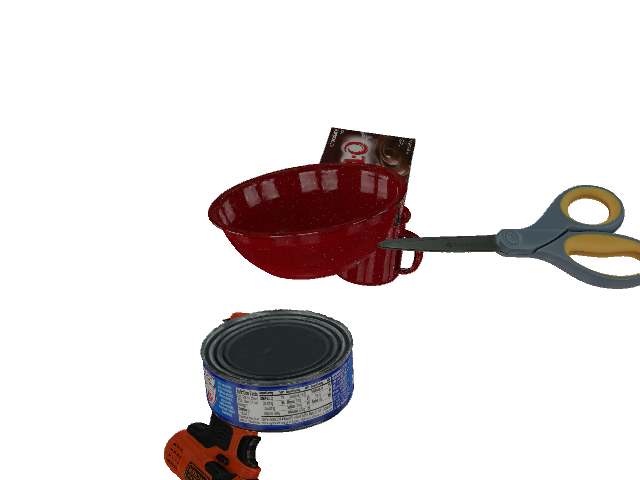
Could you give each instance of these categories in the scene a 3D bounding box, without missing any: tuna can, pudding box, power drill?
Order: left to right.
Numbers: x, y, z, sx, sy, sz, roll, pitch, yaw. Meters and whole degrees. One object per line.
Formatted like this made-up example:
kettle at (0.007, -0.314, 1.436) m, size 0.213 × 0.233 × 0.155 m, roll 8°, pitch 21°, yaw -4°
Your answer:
power drill at (-0.061, 0.175, 0.991) m, size 0.185 × 0.188 × 0.057 m, roll 29°, pitch 10°, yaw 41°
tuna can at (-0.024, 0.073, 0.603) m, size 0.086 × 0.034 × 0.086 m, roll -3°, pitch 23°, yaw 1°
pudding box at (0.043, -0.065, 1.070) m, size 0.090 × 0.039 × 0.113 m, roll 9°, pitch 38°, yaw 6°

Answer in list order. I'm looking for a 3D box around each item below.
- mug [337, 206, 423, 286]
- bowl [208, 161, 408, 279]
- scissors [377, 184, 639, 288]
mug at (0.068, 0.005, 1.266) m, size 0.117 × 0.081 × 0.093 m, roll 17°, pitch 28°, yaw 25°
bowl at (-0.007, -0.012, 0.864) m, size 0.162 × 0.055 × 0.162 m, roll -8°, pitch 22°, yaw 3°
scissors at (0.142, -0.012, 0.765) m, size 0.201 × 0.096 × 0.016 m, roll 12°, pitch -39°, yaw -4°
